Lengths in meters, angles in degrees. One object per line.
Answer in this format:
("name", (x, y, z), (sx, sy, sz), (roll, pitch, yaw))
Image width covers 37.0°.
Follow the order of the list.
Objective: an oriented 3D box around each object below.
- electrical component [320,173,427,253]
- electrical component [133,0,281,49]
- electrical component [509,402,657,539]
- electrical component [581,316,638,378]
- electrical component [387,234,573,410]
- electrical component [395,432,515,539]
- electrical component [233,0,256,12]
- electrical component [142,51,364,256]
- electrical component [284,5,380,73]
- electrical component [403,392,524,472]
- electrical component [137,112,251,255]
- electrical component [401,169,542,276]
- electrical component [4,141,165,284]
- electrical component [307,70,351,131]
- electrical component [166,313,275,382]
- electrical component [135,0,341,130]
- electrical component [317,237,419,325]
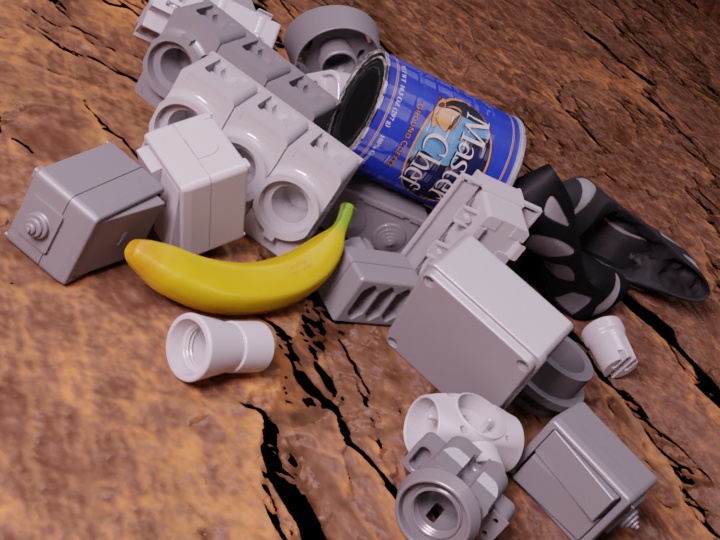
("electrical component", (0.006, -0.065, 0.955), (0.100, 0.048, 0.099), (21, 33, -23))
("electrical component", (-0.141, -0.227, 1.010), (0.121, 0.063, 0.079), (23, -8, -21))
("electrical component", (0.166, 0.156, 0.790), (0.096, 0.061, 0.061), (47, 32, 19))
("electrical component", (0.233, 0.072, 1.000), (0.040, 0.040, 0.046), (12, 44, -35))
("electrical component", (0.087, 0.047, 0.812), (0.109, 0.108, 0.056), (42, 54, 12))
("electrical component", (0.057, 0.148, 0.698), (0.078, 0.058, 0.057), (42, 28, 11))
("electrical component", (-0.139, -0.254, 1.085), (0.064, 0.042, 0.081), (11, 37, -30))
("electrical component", (-0.088, -0.089, 0.854), (0.150, 0.089, 0.061), (36, 30, 1))
("electrical component", (-0.027, -0.226, 1.108), (0.099, 0.099, 0.064), (16, 41, -30))
("electrical component", (0.079, 0.130, 0.757), (0.077, 0.044, 0.079), (17, 35, -29))
("electrical component", (-0.123, -0.055, 0.783), (0.061, 0.096, 0.061), (-23, 59, -25))
("electrical component", (0.086, -0.013, 0.889), (0.079, 0.121, 0.063), (22, 35, -22))
("electrical component", (-0.182, -0.035, 0.711), (0.061, 0.061, 0.096), (39, 30, 7))
("electrical component", (-0.030, -0.150, 0.996), (0.059, 0.053, 0.095), (2, -1, -44))
("electrical component", (-0.089, 0.051, 0.707), (0.065, 0.044, 0.044), (4, 42, -49))
("electrical component", (-0.107, -0.147, 0.918), (0.150, 0.089, 0.062), (38, 30, 5))
("electrical component", (0.000, 0.000, 0.859), (0.066, 0.047, 0.076), (7, 40, -39))
